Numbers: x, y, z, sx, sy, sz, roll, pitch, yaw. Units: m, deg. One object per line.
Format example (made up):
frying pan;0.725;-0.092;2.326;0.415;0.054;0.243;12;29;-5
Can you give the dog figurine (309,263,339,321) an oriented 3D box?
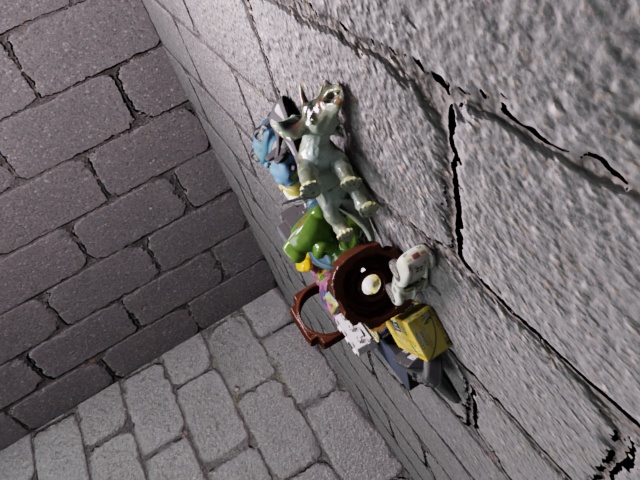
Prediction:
dog figurine;0.036;0.130;1.664;0.219;0.108;0.191;59;168;25

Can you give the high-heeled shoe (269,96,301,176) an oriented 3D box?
high-heeled shoe;-0.022;-0.213;1.188;0.249;0.086;0.145;33;126;29

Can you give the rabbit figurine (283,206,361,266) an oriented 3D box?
rabbit figurine;0.029;0.003;1.228;0.170;0.159;0.121;38;-154;-11

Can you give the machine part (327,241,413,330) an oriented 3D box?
machine part;0.102;0.089;1.091;0.179;0.179;0.056;62;171;-15

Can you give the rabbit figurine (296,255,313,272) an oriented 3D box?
rabbit figurine;-0.015;0.006;1.623;0.173;0.122;0.162;-1;110;62

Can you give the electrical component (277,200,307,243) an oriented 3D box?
electrical component;-0.051;-0.042;1.520;0.115;0.134;0.058;53;168;23

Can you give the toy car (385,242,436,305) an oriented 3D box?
toy car;0.166;0.068;0.987;0.056;0.073;0.201;55;168;24

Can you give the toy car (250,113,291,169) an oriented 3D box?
toy car;-0.111;-0.248;1.377;0.103;0.109;0.161;33;154;4

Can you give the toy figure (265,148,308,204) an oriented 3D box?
toy figure;-0.068;-0.161;1.350;0.082;0.089;0.180;57;178;40

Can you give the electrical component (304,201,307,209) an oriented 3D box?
electrical component;-0.042;-0.133;1.471;0.102;0.045;0.078;57;170;14

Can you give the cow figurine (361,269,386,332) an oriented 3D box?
cow figurine;0.118;0.112;1.185;0.098;0.068;0.167;-140;55;-75

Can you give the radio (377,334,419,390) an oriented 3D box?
radio;0.193;0.267;1.406;0.230;0.073;0.131;51;165;34

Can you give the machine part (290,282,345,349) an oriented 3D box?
machine part;0.018;0.237;1.767;0.201;0.201;0.087;56;166;21

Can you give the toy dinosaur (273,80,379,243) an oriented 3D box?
toy dinosaur;0.022;-0.126;1.047;0.404;0.131;0.192;63;-172;-57

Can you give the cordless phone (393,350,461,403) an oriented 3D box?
cordless phone;0.268;0.314;1.228;0.184;0.089;0.146;49;169;-4

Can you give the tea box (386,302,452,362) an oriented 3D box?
tea box;0.203;0.190;1.162;0.098;0.068;0.170;60;170;-5

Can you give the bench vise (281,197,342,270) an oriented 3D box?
bench vise;0.006;-0.009;1.380;0.223;0.129;0.240;53;159;10
